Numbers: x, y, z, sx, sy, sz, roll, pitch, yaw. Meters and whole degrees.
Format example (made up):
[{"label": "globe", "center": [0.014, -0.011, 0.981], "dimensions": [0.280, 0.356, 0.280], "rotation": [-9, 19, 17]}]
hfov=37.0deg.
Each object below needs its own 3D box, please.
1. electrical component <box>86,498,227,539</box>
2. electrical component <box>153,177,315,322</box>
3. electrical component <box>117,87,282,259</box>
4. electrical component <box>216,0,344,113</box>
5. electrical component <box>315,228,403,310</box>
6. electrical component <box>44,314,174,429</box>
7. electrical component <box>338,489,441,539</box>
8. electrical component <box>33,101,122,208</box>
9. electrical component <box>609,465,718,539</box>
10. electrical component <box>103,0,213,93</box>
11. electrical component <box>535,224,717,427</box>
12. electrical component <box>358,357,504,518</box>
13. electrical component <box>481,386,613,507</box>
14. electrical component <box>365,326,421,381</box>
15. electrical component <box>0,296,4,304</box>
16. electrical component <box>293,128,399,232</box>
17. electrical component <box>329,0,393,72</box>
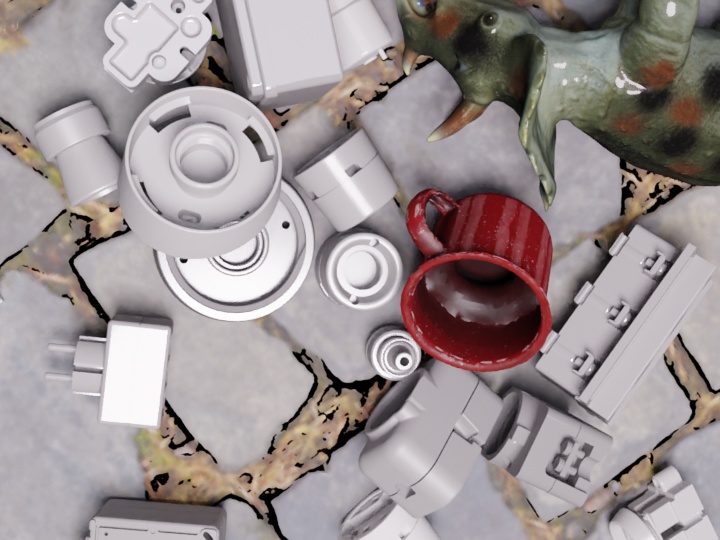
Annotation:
[{"label": "electrical component", "center": [-0.137, 0.184, 0.694], "dimensions": [0.096, 0.061, 0.061], "rotation": [5, 92, -1]}, {"label": "electrical component", "center": [-0.080, -0.018, 0.688], "dimensions": [0.108, 0.060, 0.108], "rotation": [0, 93, -8]}, {"label": "electrical component", "center": [-0.095, -0.058, 0.642], "dimensions": [0.099, 0.064, 0.099], "rotation": [3, 76, -10]}, {"label": "electrical component", "center": [-0.054, -0.157, 0.661], "dimensions": [0.056, 0.109, 0.108], "rotation": [-12, 95, -10]}, {"label": "electrical component", "center": [0.000, 0.000, 0.707], "dimensions": [0.055, 0.047, 0.055], "rotation": [0, 93, -8]}, {"label": "electrical component", "center": [-0.162, 0.062, 0.687], "dimensions": [0.077, 0.047, 0.065], "rotation": [7, 92, -8]}, {"label": "electrical component", "center": [0.021, 0.178, 0.716], "dimensions": [0.055, 0.055, 0.047], "rotation": [-40, 101, -4]}, {"label": "electrical component", "center": [-0.175, -0.073, 0.680], "dimensions": [0.045, 0.045, 0.055], "rotation": [-27, 96, -6]}, {"label": "electrical component", "center": [0.208, 0.178, 0.746], "dimensions": [0.055, 0.048, 0.066], "rotation": [-28, 96, -14]}, {"label": "electrical component", "center": [-0.126, -0.147, 0.677], "dimensions": [0.058, 0.057, 0.078], "rotation": [41, 87, -8]}, {"label": "electrical component", "center": [0.176, 0.036, 0.721], "dimensions": [0.063, 0.079, 0.121], "rotation": [35, 88, 21]}, {"label": "electrical component", "center": [0.043, 0.103, 0.697], "dimensions": [0.059, 0.054, 0.095], "rotation": [42, 49, -8]}, {"label": "electrical component", "center": [0.117, 0.112, 0.708], "dimensions": [0.056, 0.089, 0.050], "rotation": [26, 89, -8]}, {"label": "electrical component", "center": [0.024, 0.056, 0.706], "dimensions": [0.035, 0.061, 0.035], "rotation": [0, 93, -8]}, {"label": "electrical component", "center": [-0.306, -0.010, 0.656], "dimensions": [0.089, 0.062, 0.150], "rotation": [-38, 97, -4]}, {"label": "electrical component", "center": [-0.008, -0.058, 0.700], "dimensions": [0.055, 0.055, 0.047], "rotation": [-37, 101, -5]}, {"label": "electrical component", "center": [-0.011, -0.166, 0.700], "dimensions": [0.040, 0.040, 0.078], "rotation": [-32, 97, -5]}]
